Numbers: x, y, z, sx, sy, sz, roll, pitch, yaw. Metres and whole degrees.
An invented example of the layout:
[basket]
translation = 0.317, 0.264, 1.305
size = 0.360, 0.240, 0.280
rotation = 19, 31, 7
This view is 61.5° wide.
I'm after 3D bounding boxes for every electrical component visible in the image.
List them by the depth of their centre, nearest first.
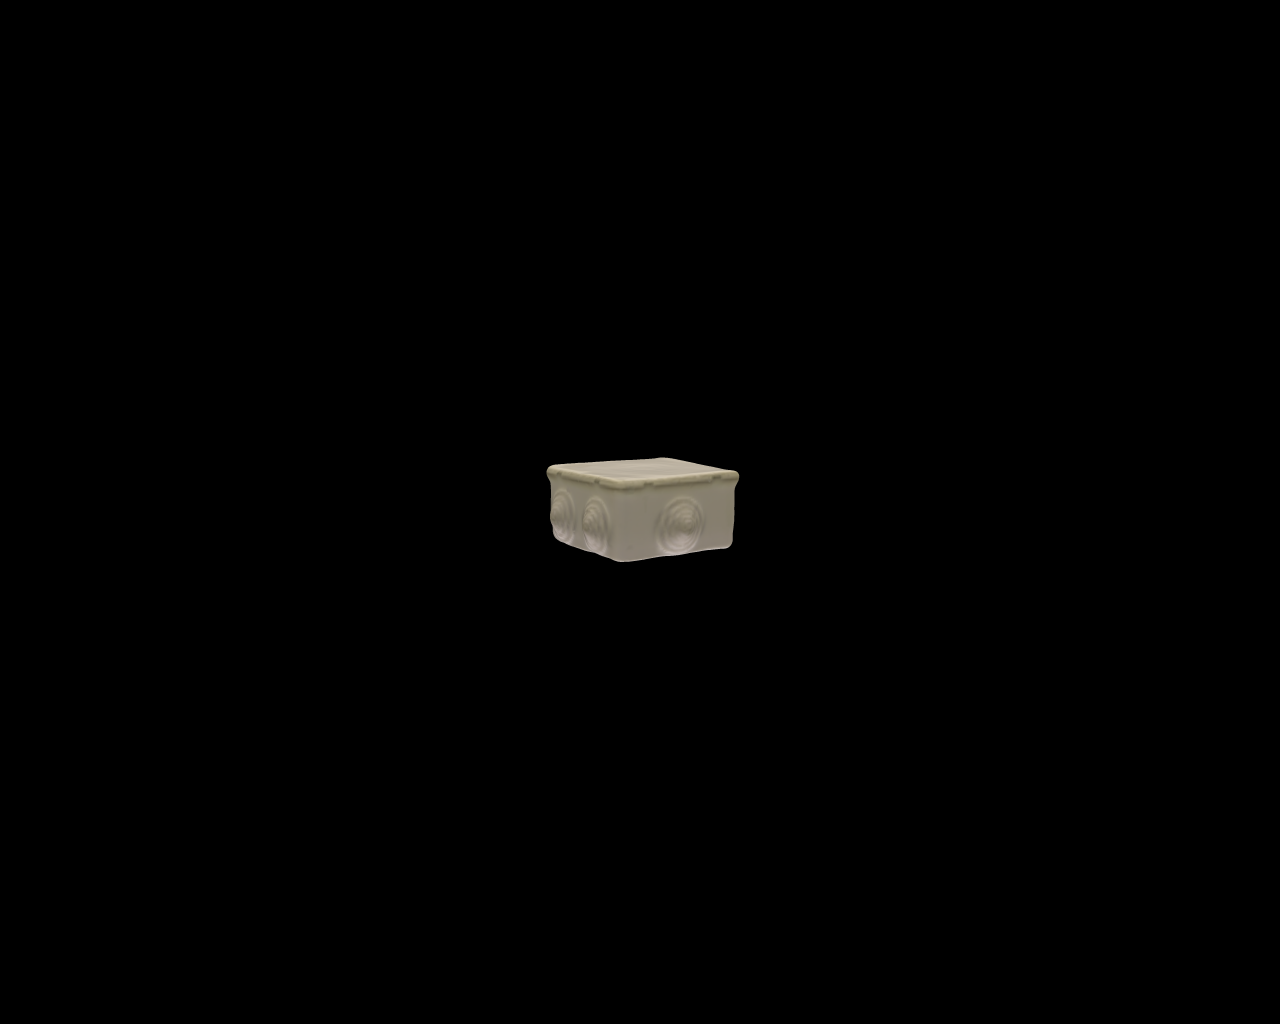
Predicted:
[electrical component]
translation = 0.001, -0.003, 0.650
size = 0.100, 0.048, 0.100
rotation = -6, 11, -31
